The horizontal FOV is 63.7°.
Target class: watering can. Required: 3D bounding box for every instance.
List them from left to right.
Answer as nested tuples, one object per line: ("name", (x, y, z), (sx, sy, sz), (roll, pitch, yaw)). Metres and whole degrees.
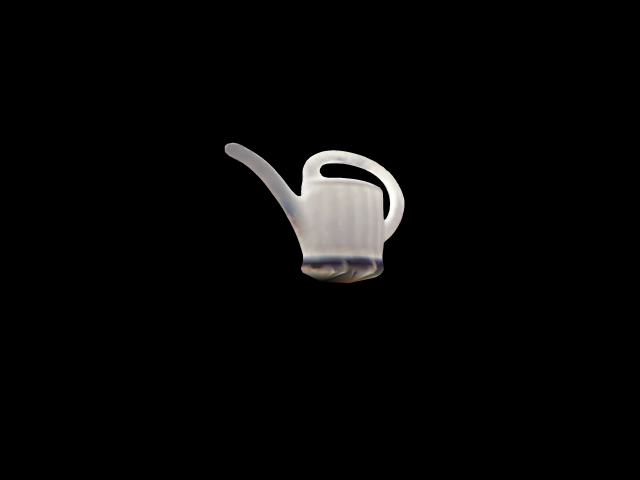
("watering can", (0.003, -0.043, 0.850), (0.347, 0.226, 0.103), (4, -10, -31))
